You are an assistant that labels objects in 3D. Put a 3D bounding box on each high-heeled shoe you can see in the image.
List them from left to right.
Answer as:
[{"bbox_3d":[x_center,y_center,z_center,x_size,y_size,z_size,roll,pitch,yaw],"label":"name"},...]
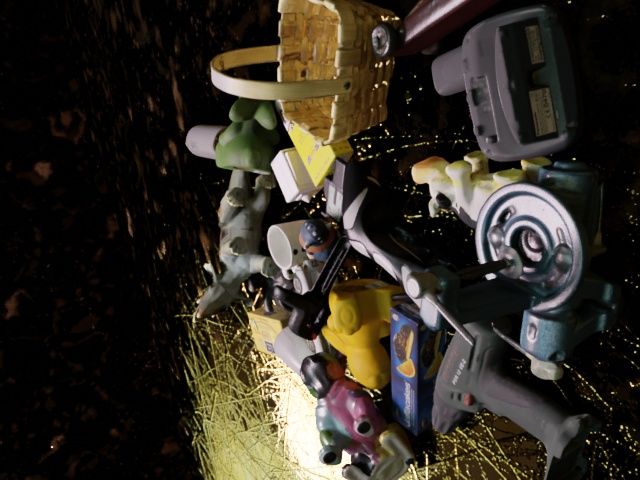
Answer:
[{"bbox_3d":[0.115,-0.012,0.743,0.145,0.086,0.248,-22,89,54],"label":"high-heeled shoe"}]

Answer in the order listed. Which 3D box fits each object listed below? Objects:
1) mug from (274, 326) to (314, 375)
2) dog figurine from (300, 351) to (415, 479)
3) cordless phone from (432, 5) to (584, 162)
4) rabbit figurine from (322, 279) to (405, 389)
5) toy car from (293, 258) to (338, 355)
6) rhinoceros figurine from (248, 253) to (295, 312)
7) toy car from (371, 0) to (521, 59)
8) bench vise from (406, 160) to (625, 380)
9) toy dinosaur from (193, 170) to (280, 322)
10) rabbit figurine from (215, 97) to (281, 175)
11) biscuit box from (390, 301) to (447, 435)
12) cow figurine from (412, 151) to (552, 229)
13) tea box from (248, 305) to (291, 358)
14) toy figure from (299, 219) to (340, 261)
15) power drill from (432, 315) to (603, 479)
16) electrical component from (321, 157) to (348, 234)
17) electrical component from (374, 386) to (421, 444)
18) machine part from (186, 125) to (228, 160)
[{"bbox_3d":[-0.030,0.237,1.070,0.107,0.081,0.109,41,160,53],"label":"mug"},{"bbox_3d":[0.049,0.281,0.899,0.191,0.108,0.219,40,-170,-24],"label":"dog figurine"},{"bbox_3d":[0.179,-0.154,0.576,0.184,0.089,0.146,-170,65,-69],"label":"cordless phone"},{"bbox_3d":[0.063,0.155,0.870,0.162,0.122,0.173,2,107,64],"label":"rabbit figurine"},{"bbox_3d":[0.005,0.129,0.999,0.056,0.073,0.201,9,114,62],"label":"toy car"},{"bbox_3d":[-0.086,0.091,1.142,0.191,0.073,0.112,34,122,49],"label":"rhinoceros figurine"},{"bbox_3d":[0.133,-0.246,0.573,0.202,0.089,0.053,-10,97,62],"label":"toy car"},{"bbox_3d":[0.179,0.042,0.499,0.129,0.240,0.223,42,135,49],"label":"bench vise"},{"bbox_3d":[-0.169,-0.020,1.117,0.192,0.131,0.405,-27,54,55],"label":"toy dinosaur"},{"bbox_3d":[-0.130,-0.213,0.984,0.159,0.121,0.170,-161,79,-85],"label":"rabbit figurine"},{"bbox_3d":[0.147,0.191,0.809,0.063,0.059,0.202,26,127,51],"label":"biscuit box"},{"bbox_3d":[0.181,-0.050,0.620,0.168,0.068,0.098,19,129,52],"label":"cow figurine"},{"bbox_3d":[-0.090,0.204,1.204,0.170,0.068,0.098,-5,101,59],"label":"tea box"},{"bbox_3d":[-0.002,-0.001,0.892,0.058,0.064,0.154,20,169,17],"label":"toy figure"},{"bbox_3d":[0.232,0.215,0.675,0.207,0.086,0.231,45,139,51],"label":"power drill"},{"bbox_3d":[0.042,-0.077,0.854,0.075,0.048,0.119,41,137,42],"label":"electrical component"},{"bbox_3d":[0.129,0.302,0.920,0.102,0.045,0.078,32,104,45],"label":"electrical component"},{"bbox_3d":[-0.238,-0.220,1.212,0.243,0.079,0.079,21,123,53],"label":"machine part"}]
